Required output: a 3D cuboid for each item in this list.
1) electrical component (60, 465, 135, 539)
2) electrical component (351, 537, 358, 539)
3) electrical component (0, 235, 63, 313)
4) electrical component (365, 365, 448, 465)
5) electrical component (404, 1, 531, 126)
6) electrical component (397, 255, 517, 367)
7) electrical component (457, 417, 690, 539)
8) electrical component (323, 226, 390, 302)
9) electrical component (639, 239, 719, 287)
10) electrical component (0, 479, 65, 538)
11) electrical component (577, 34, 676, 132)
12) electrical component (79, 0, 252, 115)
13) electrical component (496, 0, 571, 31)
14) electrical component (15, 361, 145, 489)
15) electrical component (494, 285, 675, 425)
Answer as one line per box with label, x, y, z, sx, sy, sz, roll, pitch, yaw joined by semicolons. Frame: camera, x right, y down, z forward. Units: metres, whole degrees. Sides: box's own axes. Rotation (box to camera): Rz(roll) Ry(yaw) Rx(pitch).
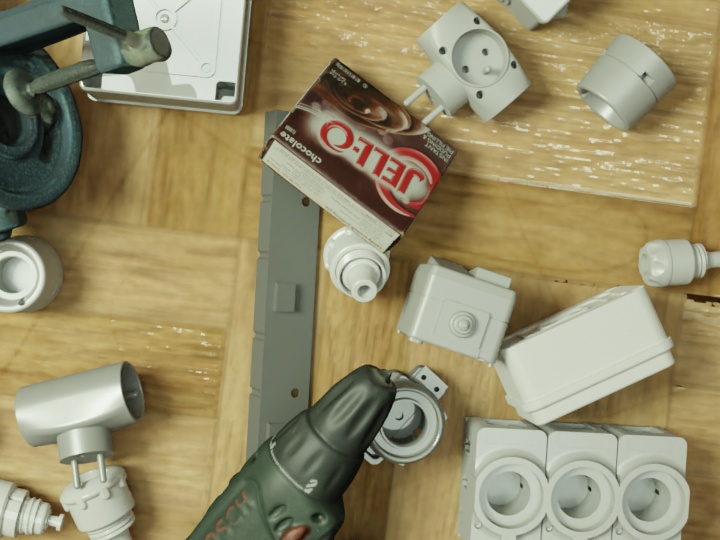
electrical component;-0.178;0.171;0.754;0.048;0.048;0.062;-23;100;-4
electrical component;0.003;0.229;0.769;0.066;0.048;0.055;29;81;-4
electrical component;-0.238;0.003;0.743;0.055;0.047;0.055;0;91;-4
electrical component;0.029;0.105;0.761;0.058;0.057;0.078;43;88;-4
electrical component;0.068;-0.136;0.765;0.079;0.044;0.077;-41;94;-2
electrical component;0.067;0.026;0.743;0.062;0.096;0.061;19;89;-4
electrical component;0.151;0.157;0.770;0.150;0.062;0.089;4;91;-5
electrical component;0.000;0.000;0.751;0.048;0.062;0.048;-3;118;-5
electrical component;0.238;-0.006;0.787;0.061;0.035;0.035;-4;92;-7
electrical component;-0.246;0.168;0.749;0.078;0.040;0.040;13;90;-5
electrical component;0.189;-0.133;0.771;0.055;0.055;0.047;42;92;-4
electrical component;-0.132;-0.168;0.743;0.109;0.056;0.108;5;91;-5
electrical component;0.126;-0.231;0.765;0.100;0.048;0.099;45;88;-4
electrical component;-0.190;0.109;0.738;0.077;0.043;0.079;-14;71;6
electrical component;0.155;0.059;0.760;0.113;0.078;0.057;-24;90;-4
